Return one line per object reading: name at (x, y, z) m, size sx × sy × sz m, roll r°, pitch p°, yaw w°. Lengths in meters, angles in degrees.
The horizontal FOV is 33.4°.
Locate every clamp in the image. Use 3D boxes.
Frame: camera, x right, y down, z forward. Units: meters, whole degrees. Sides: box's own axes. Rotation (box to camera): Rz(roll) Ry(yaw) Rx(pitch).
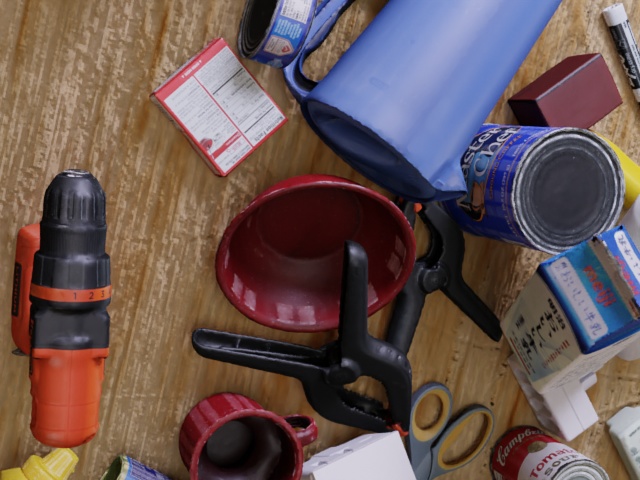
clamp at (0.005, 0.104, 0.896) m, size 0.165 × 0.036 × 0.210 m, roll -24°, pitch 126°, yaw 15°
clamp at (0.087, 0.040, 0.935) m, size 0.120 × 0.039 × 0.171 m, roll -29°, pitch 109°, yaw -19°

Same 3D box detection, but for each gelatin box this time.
gelatin box at (-0.081, -0.106, 0.863) m, size 0.073 × 0.030 × 0.089 m, roll -43°, pitch 108°, yaw -11°

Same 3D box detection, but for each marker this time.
marker at (0.291, -0.160, 0.989) m, size 0.020 × 0.020 × 0.121 m, roll -29°, pitch 105°, yaw -13°

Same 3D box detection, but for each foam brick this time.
foam brick at (0.218, -0.124, 0.951) m, size 0.078 × 0.053 × 0.051 m, roll -36°, pitch 106°, yaw -11°

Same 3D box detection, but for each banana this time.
banana at (0.321, -0.049, 1.007) m, size 0.197 × 0.037 × 0.069 m, roll 12°, pitch 74°, yaw -21°

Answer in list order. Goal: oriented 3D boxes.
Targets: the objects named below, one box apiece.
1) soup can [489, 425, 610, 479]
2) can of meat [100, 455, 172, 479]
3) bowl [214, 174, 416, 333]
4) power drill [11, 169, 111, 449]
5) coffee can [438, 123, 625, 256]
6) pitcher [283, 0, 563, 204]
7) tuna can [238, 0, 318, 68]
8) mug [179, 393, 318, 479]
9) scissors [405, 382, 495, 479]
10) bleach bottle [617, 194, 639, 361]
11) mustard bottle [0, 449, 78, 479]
soup can at (0.207, 0.215, 0.965) m, size 0.068 × 0.102 × 0.068 m, roll -3°, pitch 98°, yaw -18°
can of meat at (-0.150, 0.237, 0.870) m, size 0.084 × 0.057 × 0.102 m, roll 32°, pitch 86°, yaw -18°
bowl at (-0.006, 0.001, 0.867) m, size 0.162 × 0.055 × 0.162 m, roll -4°, pitch 131°, yaw -5°
power drill at (-0.186, 0.035, 0.762) m, size 0.057 × 0.188 × 0.184 m, roll 4°, pitch 97°, yaw -18°
coffee can at (0.172, -0.045, 0.899) m, size 0.102 × 0.140 × 0.103 m, roll -2°, pitch 98°, yaw -19°
pitcher at (0.095, -0.165, 0.872) m, size 0.149 × 0.145 × 0.242 m, roll 43°, pitch 79°, yaw -34°
tuna can at (-0.033, -0.180, 0.840) m, size 0.033 × 0.086 × 0.086 m, roll 15°, pitch 92°, yaw -22°
mug at (-0.059, 0.170, 0.879) m, size 0.117 × 0.082 × 0.093 m, roll -20°, pitch 103°, yaw -15°
scissors at (0.073, 0.210, 0.964) m, size 0.201 × 0.016 × 0.096 m, roll -40°, pitch 106°, yaw -10°
bleach bottle at (0.288, 0.014, 0.902) m, size 0.102 × 0.251 × 0.068 m, roll -37°, pitch 63°, yaw -12°
mustard bottle at (-0.256, 0.234, 0.812) m, size 0.058 × 0.096 × 0.191 m, roll 44°, pitch 82°, yaw -17°
